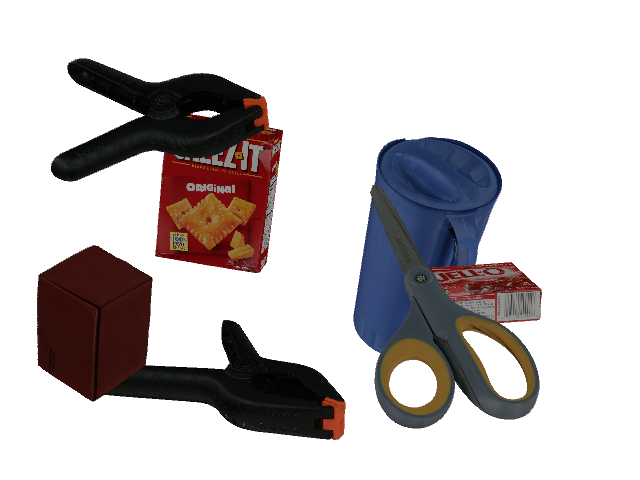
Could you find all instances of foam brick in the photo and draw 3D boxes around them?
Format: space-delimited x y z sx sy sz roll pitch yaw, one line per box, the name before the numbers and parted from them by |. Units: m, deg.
foam brick | -0.147 0.053 0.690 0.053 0.078 0.051 27 37 24

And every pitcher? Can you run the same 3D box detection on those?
pitcher | 0.110 0.021 1.176 0.145 0.243 0.149 25 42 17

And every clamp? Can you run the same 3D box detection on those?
clamp | -0.060 0.114 0.882 0.210 0.036 0.164 12 20 31
clamp | -0.130 -0.106 0.849 0.171 0.120 0.039 -7 -30 -7

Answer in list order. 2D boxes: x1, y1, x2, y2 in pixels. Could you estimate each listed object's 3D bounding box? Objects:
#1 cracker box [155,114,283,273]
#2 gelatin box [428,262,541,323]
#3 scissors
cracker box | -0.153 -0.069 1.591 0.164 0.214 0.072 10 19 6
gelatin box | 0.128 0.043 0.881 0.089 0.030 0.073 -3 16 -8
scissors | 0.046 0.038 0.623 0.096 0.016 0.202 -23 45 -19
